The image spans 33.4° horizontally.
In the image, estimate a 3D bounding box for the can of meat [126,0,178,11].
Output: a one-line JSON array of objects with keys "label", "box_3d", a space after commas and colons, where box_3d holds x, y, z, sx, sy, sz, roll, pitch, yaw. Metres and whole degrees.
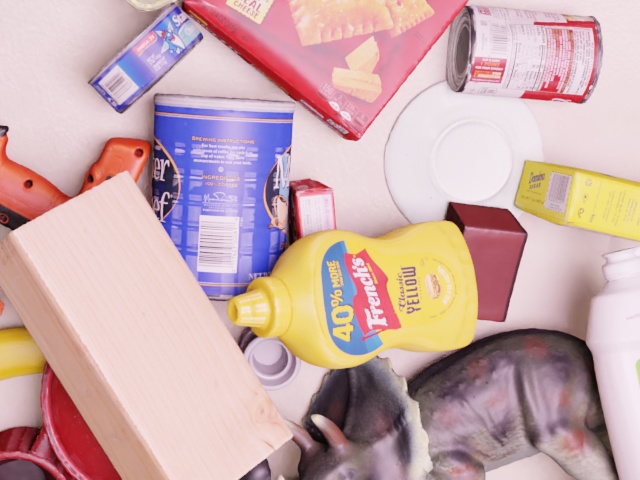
[{"label": "can of meat", "box_3d": [-0.129, -0.214, 0.745, 0.057, 0.084, 0.102, -25, 113, -4]}]

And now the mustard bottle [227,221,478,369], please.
[{"label": "mustard bottle", "box_3d": [0.022, 0.040, 0.747, 0.191, 0.058, 0.096, -5, 87, -34]}]

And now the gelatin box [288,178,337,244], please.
[{"label": "gelatin box", "box_3d": [-0.005, 0.001, 0.809, 0.030, 0.073, 0.089, -7, 99, -7]}]

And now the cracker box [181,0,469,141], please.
[{"label": "cracker box", "box_3d": [0.026, -0.205, 0.785, 0.164, 0.072, 0.214, 38, 91, -12]}]

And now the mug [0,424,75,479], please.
[{"label": "mug", "box_3d": [-0.222, 0.179, 0.801, 0.093, 0.081, 0.117, 24, 94, -11]}]

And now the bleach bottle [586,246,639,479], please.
[{"label": "bleach bottle", "box_3d": [0.259, 0.127, 0.782, 0.102, 0.068, 0.251, -13, 87, -20]}]

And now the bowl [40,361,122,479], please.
[{"label": "bowl", "box_3d": [-0.119, 0.112, 0.784, 0.161, 0.055, 0.162, 8, 72, -26]}]

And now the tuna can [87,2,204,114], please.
[{"label": "tuna can", "box_3d": [-0.125, -0.130, 0.768, 0.086, 0.086, 0.033, -43, 103, 0]}]

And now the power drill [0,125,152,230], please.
[{"label": "power drill", "box_3d": [-0.223, -0.073, 0.779, 0.187, 0.057, 0.184, 23, 97, -8]}]

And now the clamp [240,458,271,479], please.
[{"label": "clamp", "box_3d": [-0.080, 0.226, 0.837, 0.172, 0.039, 0.120, -35, 144, 15]}]

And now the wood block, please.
[{"label": "wood block", "box_3d": [-0.121, 0.071, 0.708, 0.090, 0.090, 0.206, -34, 93, -31]}]

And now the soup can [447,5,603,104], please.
[{"label": "soup can", "box_3d": [0.155, -0.141, 0.814, 0.102, 0.068, 0.068, 3, 98, -8]}]

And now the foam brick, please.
[{"label": "foam brick", "box_3d": [0.122, 0.017, 0.831, 0.051, 0.053, 0.078, 5, 113, -11]}]

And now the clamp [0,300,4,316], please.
[{"label": "clamp", "box_3d": [-0.330, 0.031, 0.752, 0.209, 0.036, 0.164, 0, 84, -35]}]

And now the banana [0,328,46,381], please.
[{"label": "banana", "box_3d": [-0.266, 0.111, 0.808, 0.197, 0.037, 0.069, -19, 100, -5]}]

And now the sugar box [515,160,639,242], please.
[{"label": "sugar box", "box_3d": [0.252, -0.021, 0.826, 0.176, 0.093, 0.048, 9, 98, -15]}]

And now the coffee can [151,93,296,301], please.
[{"label": "coffee can", "box_3d": [-0.073, -0.034, 0.780, 0.102, 0.103, 0.140, 2, 98, -8]}]
